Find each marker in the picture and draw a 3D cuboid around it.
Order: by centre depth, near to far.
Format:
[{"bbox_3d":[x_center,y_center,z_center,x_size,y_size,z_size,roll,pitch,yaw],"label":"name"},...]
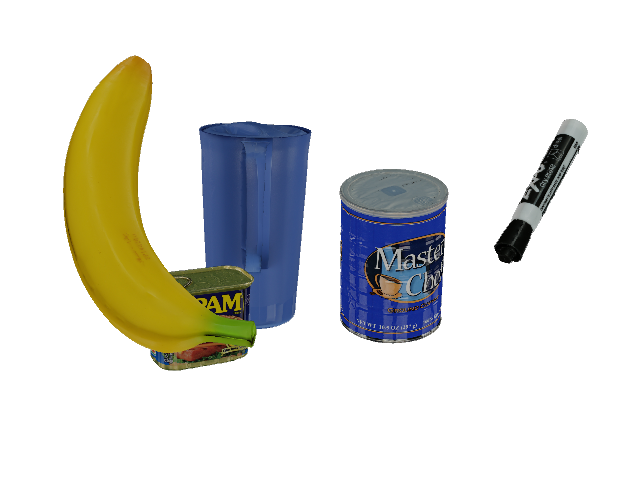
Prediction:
[{"bbox_3d":[0.146,-0.033,0.707,0.020,0.121,0.020,25,-28,15],"label":"marker"}]

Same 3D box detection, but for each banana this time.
[{"bbox_3d":[-0.095,-0.015,0.536,0.069,0.198,0.037,-13,-34,-18],"label":"banana"}]

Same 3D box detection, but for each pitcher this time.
[{"bbox_3d":[-0.081,-0.019,1.284,0.145,0.243,0.148,12,17,38],"label":"pitcher"}]

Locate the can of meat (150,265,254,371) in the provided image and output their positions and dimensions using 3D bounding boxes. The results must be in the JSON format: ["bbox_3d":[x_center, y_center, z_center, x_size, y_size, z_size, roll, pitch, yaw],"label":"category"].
[{"bbox_3d":[-0.119,0.076,1.057,0.101,0.084,0.058,-6,20,-28],"label":"can of meat"}]

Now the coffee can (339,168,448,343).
[{"bbox_3d":[0.070,0.014,1.039,0.103,0.140,0.103,0,26,0],"label":"coffee can"}]
